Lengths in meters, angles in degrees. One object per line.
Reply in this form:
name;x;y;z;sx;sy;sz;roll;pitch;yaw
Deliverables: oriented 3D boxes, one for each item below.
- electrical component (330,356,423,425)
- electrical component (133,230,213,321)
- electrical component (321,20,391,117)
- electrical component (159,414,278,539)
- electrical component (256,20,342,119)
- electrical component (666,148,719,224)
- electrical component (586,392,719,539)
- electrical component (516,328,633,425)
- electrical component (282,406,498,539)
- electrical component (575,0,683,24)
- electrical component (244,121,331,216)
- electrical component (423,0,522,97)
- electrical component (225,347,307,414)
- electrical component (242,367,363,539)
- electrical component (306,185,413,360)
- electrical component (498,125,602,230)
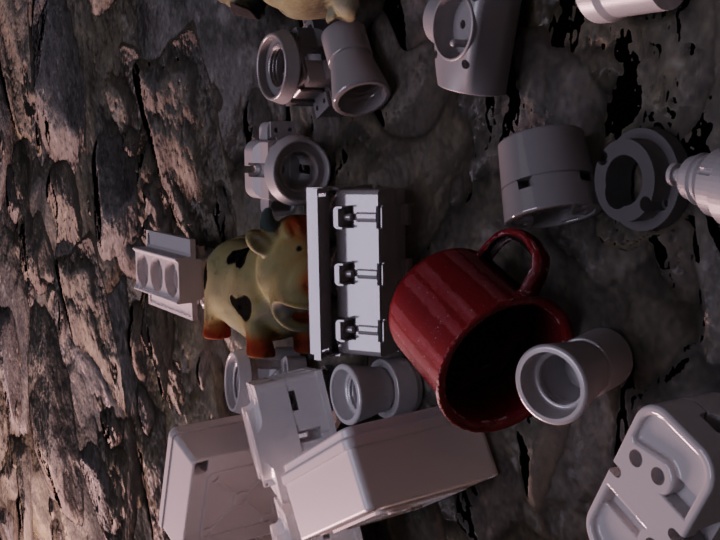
electrical component;0.012;0.088;0.790;0.045;0.055;0.045;14;106;58
electrical component;-0.179;0.002;1.091;0.121;0.063;0.078;12;105;58
electrical component;-0.006;-0.153;0.800;0.044;0.044;0.065;-49;49;50
electrical component;-0.120;0.191;0.975;0.056;0.109;0.108;40;128;47
electrical component;-0.045;-0.159;0.848;0.058;0.057;0.078;-36;64;55
electrical component;0.178;-0.040;0.507;0.078;0.040;0.040;22;113;56
electrical component;0.163;0.110;0.536;0.053;0.059;0.095;51;136;43
electrical component;0.121;0.055;0.591;0.044;0.065;0.044;12;108;39
electrical component;0.019;0.138;0.735;0.109;0.109;0.056;-41;63;54
electrical component;0.141;-0.149;0.556;0.046;0.040;0.040;10;103;53
electrical component;-0.059;-0.083;0.884;0.057;0.058;0.078;14;107;61
electrical component;0.065;-0.155;0.675;0.079;0.044;0.077;35;124;52
electrical component;-0.085;0.097;0.941;0.078;0.057;0.058;135;133;-61
electrical component;-0.044;0.174;0.838;0.105;0.060;0.186;156;101;-80
electrical component;0.000;0.000;0.782;0.063;0.079;0.121;3;97;30
electrical component;0.107;-0.053;0.613;0.055;0.055;0.047;-25;69;58
